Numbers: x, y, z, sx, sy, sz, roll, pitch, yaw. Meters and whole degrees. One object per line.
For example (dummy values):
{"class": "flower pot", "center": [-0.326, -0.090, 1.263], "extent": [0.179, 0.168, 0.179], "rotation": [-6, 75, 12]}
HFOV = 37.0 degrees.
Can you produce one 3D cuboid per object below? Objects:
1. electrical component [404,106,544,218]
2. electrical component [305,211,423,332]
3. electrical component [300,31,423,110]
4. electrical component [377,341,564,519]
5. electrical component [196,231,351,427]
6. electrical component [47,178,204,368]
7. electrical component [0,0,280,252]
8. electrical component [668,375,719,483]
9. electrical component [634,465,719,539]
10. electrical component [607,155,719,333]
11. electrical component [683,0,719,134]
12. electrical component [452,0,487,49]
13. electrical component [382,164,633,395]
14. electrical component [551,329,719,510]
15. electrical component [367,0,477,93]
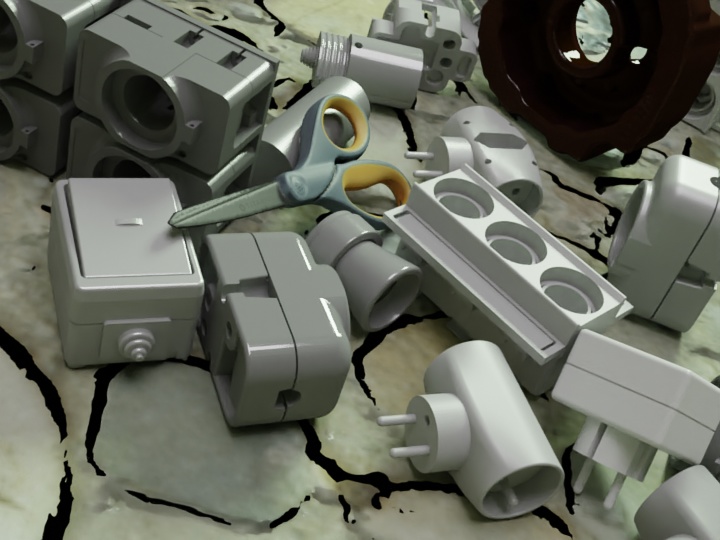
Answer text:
{"class": "electrical component", "center": [0.067, -0.066, 0.688], "extent": [0.079, 0.043, 0.077], "rotation": [0, 44, -21]}
{"class": "electrical component", "center": [0.000, 0.000, 0.586], "extent": [0.045, 0.045, 0.055], "rotation": [-24, 56, -39]}
{"class": "electrical component", "center": [-0.001, -0.140, 0.745], "extent": [0.081, 0.043, 0.043], "rotation": [10, 41, -10]}
{"class": "electrical component", "center": [0.047, 0.078, 0.517], "extent": [0.079, 0.044, 0.077], "rotation": [-2, 44, -23]}
{"class": "electrical component", "center": [-0.043, 0.027, 0.532], "extent": [0.059, 0.053, 0.095], "rotation": [-3, 45, -24]}
{"class": "electrical component", "center": [-0.115, 0.002, 0.527], "extent": [0.062, 0.061, 0.096], "rotation": [-2, 44, -23]}
{"class": "electrical component", "center": [-0.149, -0.098, 0.592], "extent": [0.186, 0.105, 0.060], "rotation": [27, 41, 10]}
{"class": "electrical component", "center": [0.195, 0.089, 0.555], "extent": [0.047, 0.055, 0.055], "rotation": [30, 41, 8]}
{"class": "electrical component", "center": [0.154, 0.138, 0.491], "extent": [0.079, 0.044, 0.077], "rotation": [-13, 49, -32]}
{"class": "electrical component", "center": [0.186, -0.017, 0.638], "extent": [0.059, 0.095, 0.053], "rotation": [21, 40, 3]}
{"class": "electrical component", "center": [0.286, -0.177, 0.838], "extent": [0.079, 0.121, 0.063], "rotation": [32, 40, 16]}
{"class": "electrical component", "center": [0.121, -0.227, 0.853], "extent": [0.099, 0.099, 0.064], "rotation": [15, 34, -5]}
{"class": "electrical component", "center": [0.077, 0.006, 0.595], "extent": [0.079, 0.063, 0.121], "rotation": [-23, 55, -39]}
{"class": "electrical component", "center": [0.130, 0.079, 0.531], "extent": [0.047, 0.076, 0.066], "rotation": [27, -3, -44]}
{"class": "electrical component", "center": [0.045, -0.171, 0.788], "extent": [0.078, 0.058, 0.057], "rotation": [11, 43, -9]}
